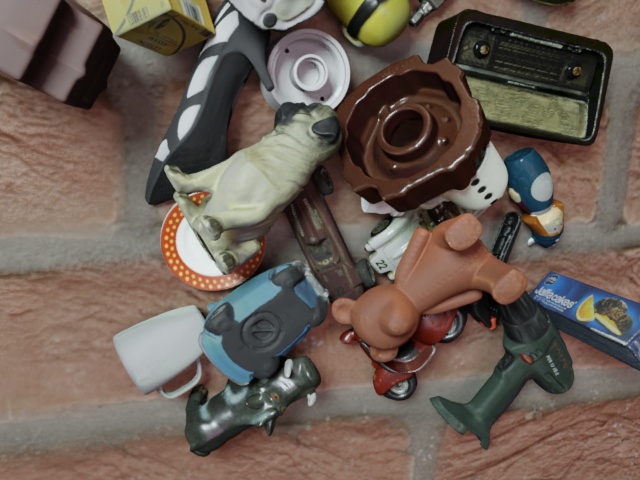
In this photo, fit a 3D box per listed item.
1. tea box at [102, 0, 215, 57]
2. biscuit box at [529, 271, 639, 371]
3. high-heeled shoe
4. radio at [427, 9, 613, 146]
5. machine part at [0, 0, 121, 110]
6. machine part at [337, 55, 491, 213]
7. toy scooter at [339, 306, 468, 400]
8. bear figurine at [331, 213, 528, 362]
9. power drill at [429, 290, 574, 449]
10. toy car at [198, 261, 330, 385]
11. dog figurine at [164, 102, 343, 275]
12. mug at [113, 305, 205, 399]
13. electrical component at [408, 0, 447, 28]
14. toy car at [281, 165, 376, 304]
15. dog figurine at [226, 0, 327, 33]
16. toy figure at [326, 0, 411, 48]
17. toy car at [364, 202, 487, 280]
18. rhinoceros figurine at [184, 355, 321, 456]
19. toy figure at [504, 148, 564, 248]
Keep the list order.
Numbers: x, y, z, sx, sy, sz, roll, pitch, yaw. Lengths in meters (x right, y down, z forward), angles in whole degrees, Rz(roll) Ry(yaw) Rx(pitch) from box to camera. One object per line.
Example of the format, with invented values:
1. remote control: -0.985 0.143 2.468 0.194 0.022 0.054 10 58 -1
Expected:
1. tea box: -0.177 -0.283 0.536 0.068 0.098 0.169 -18 89 17
2. biscuit box: 0.366 0.103 0.718 0.059 0.203 0.062 -45 107 -2
3. high-heeled shoe: -0.145 -0.162 0.625 0.249 0.145 0.086 -38 153 21
4. radio: 0.250 -0.204 0.688 0.230 0.073 0.131 7 101 -14
5. machine part: -0.298 -0.208 0.498 0.201 0.201 0.087 27 94 -17
6. machine part: 0.100 -0.119 0.606 0.179 0.180 0.056 -52 146 3
7. toy scooter: 0.107 0.126 0.735 0.135 0.075 0.184 31 99 -16
8. bear figurine: 0.117 0.064 0.634 0.196 0.132 0.120 -39 97 -1
9. power drill: 0.255 0.184 0.768 0.231 0.086 0.207 40 88 -32
10. toy car: -0.074 0.089 0.668 0.161 0.103 0.109 -42 116 -6
11. dog figurine: -0.058 -0.058 0.615 0.190 0.172 0.121 -32 79 -18
12. mug: -0.183 0.139 0.670 0.107 0.081 0.109 -31 104 -13
13. electrical component: 0.132 -0.322 0.650 0.102 0.045 0.078 -42 107 0
14. toy car: -0.001 -0.002 0.680 0.089 0.053 0.202 -19 109 17
15. dog figurine: -0.085 -0.337 0.541 0.108 0.219 0.191 -32 148 12
16. toy figure: 0.030 -0.300 0.609 0.082 0.089 0.180 -36 110 5
17. toy car: 0.148 -0.028 0.716 0.202 0.056 0.073 -40 108 -2
18. rhinoceros figurine: -0.089 0.204 0.689 0.190 0.112 0.073 -29 105 4
19. toy figure: 0.301 -0.051 0.746 0.064 0.058 0.154 -24 110 17
